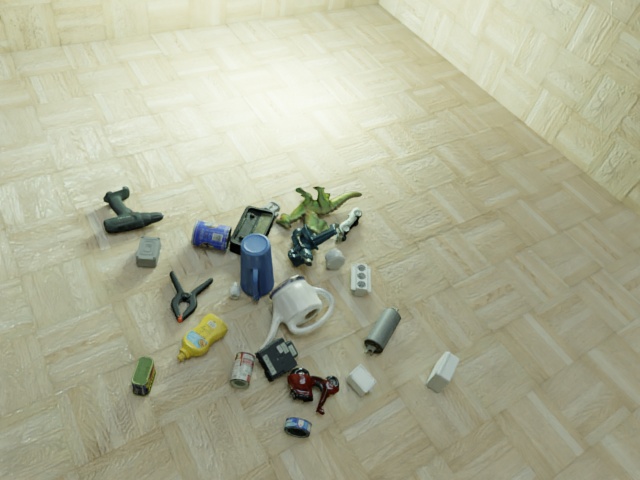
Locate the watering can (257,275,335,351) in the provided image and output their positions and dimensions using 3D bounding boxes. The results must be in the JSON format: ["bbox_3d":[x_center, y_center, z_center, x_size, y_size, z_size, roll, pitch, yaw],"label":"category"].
[{"bbox_3d":[-0.117,0.262,1.908,0.350,0.101,0.228,-26,58,-19],"label":"watering can"}]

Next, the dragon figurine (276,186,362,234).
[{"bbox_3d":[0.007,-0.115,2.288,0.411,0.120,0.247,-2,66,-11],"label":"dragon figurine"}]
